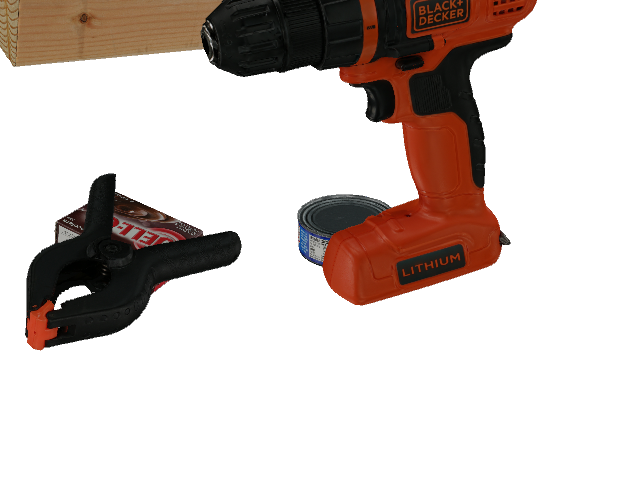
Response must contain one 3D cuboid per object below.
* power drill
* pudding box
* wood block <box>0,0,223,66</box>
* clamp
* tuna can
[{"bbox_3d":[0.033,-0.060,0.580,0.184,0.188,0.057,-15,32,-16],"label":"power drill"},{"bbox_3d":[-0.183,0.000,1.020,0.114,0.039,0.089,22,29,17],"label":"pudding box"},{"bbox_3d":[-0.155,-0.206,0.849,0.205,0.091,0.090,-12,44,-32],"label":"wood block"},{"bbox_3d":[-0.146,0.011,0.718,0.120,0.039,0.171,26,35,23],"label":"clamp"},{"bbox_3d":[0.023,-0.008,0.928,0.086,0.034,0.086,0,27,0],"label":"tuna can"}]
